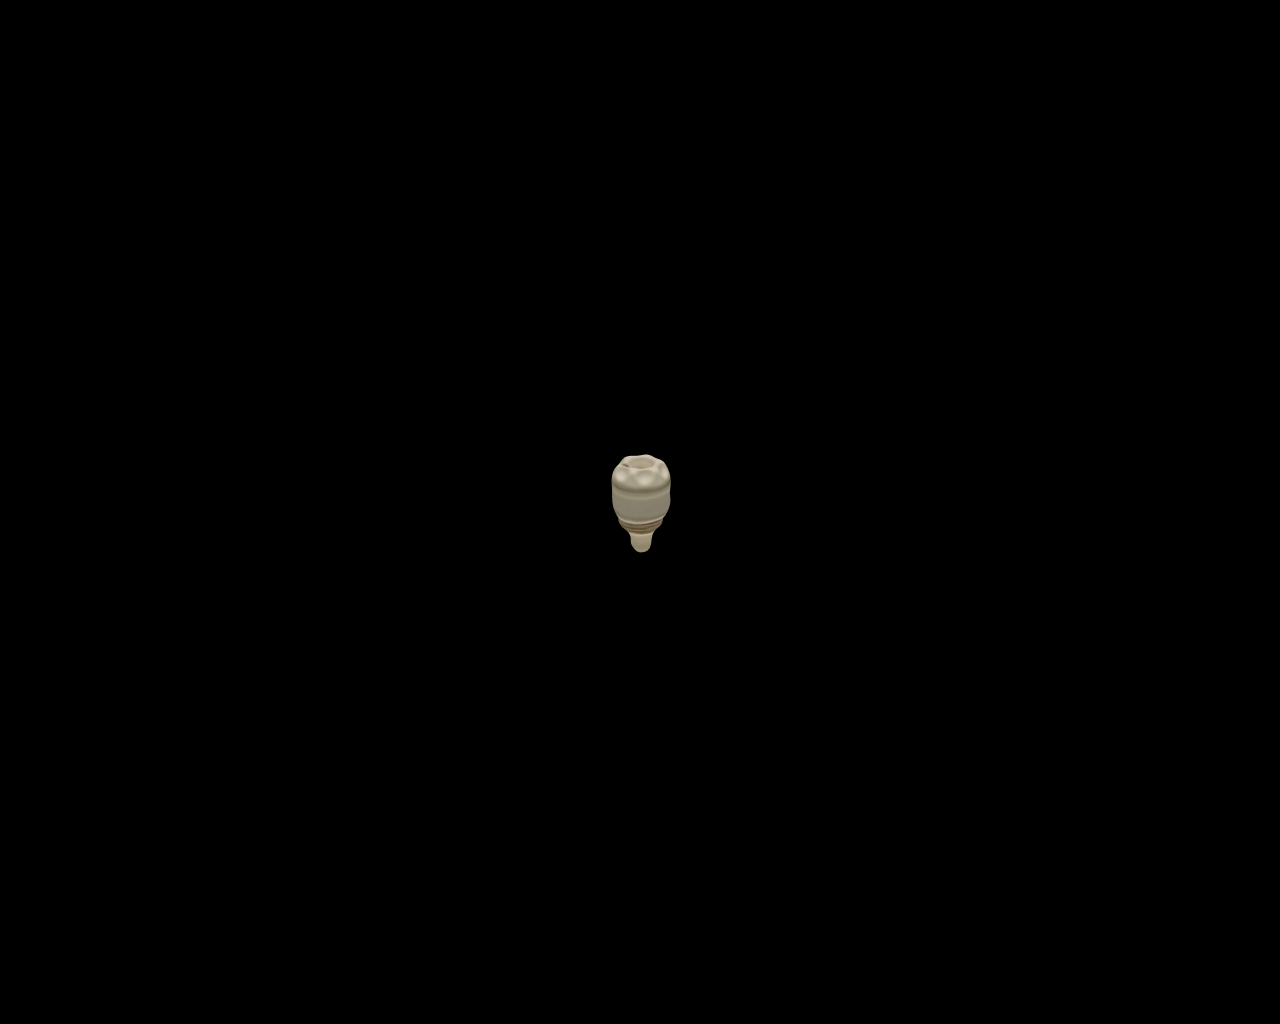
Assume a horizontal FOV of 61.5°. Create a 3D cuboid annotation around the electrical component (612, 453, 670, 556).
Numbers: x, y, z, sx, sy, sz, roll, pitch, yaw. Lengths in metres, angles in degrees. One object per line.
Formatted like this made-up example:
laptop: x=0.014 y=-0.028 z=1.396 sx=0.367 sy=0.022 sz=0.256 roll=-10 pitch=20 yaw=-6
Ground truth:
electrical component: x=0.001 y=-0.003 z=0.650 sx=0.035 sy=0.061 sz=0.035 roll=0 pitch=27 yaw=0
